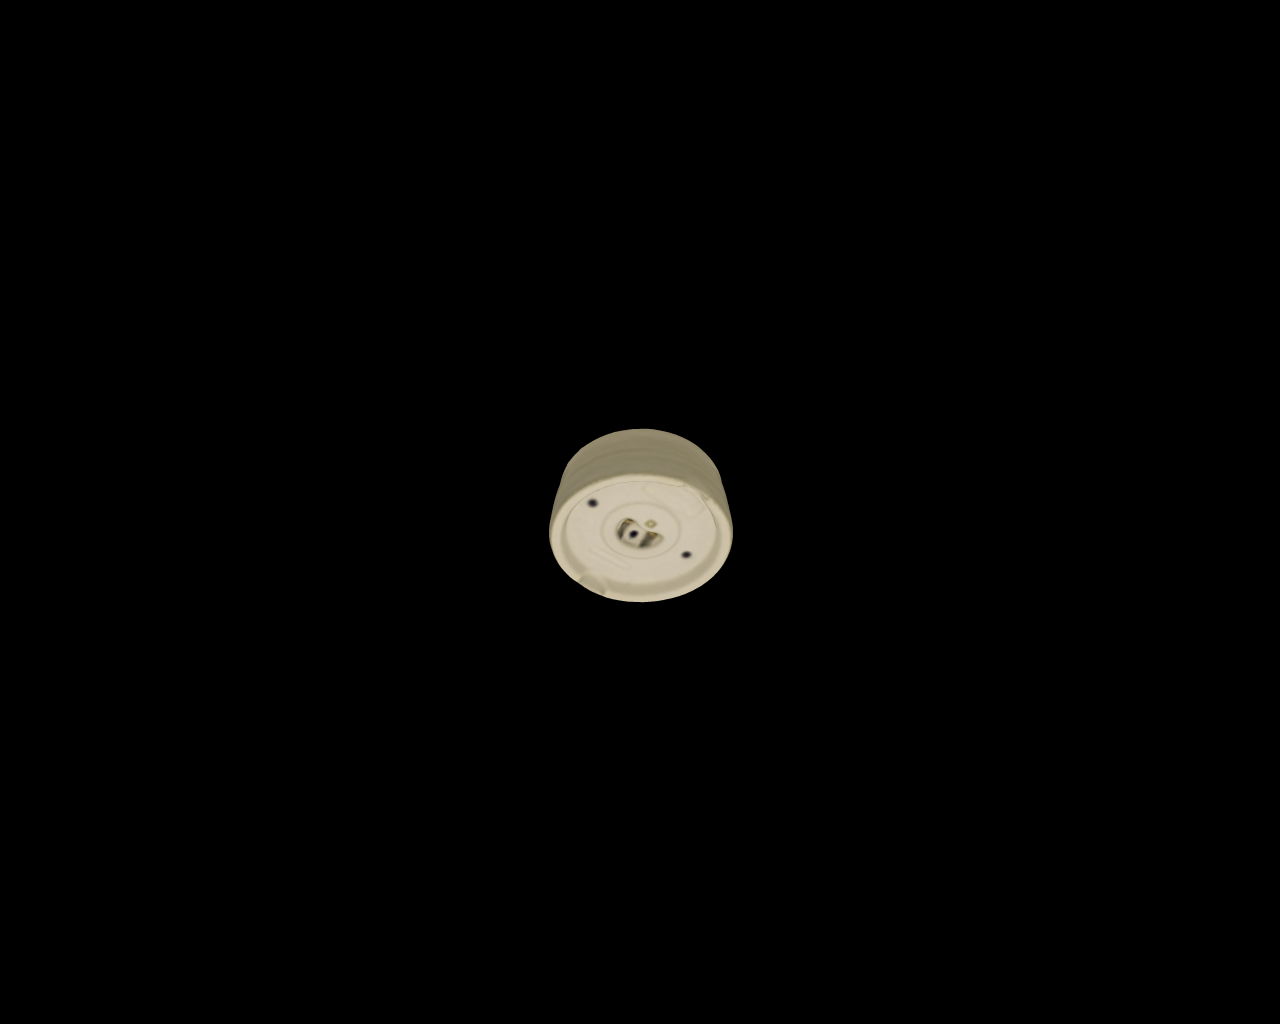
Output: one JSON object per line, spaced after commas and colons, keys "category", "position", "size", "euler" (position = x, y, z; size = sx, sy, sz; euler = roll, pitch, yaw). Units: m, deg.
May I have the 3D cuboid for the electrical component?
{"category": "electrical component", "position": [0.001, -0.003, 0.650], "size": [0.108, 0.108, 0.060], "euler": [0, 44, 0]}
